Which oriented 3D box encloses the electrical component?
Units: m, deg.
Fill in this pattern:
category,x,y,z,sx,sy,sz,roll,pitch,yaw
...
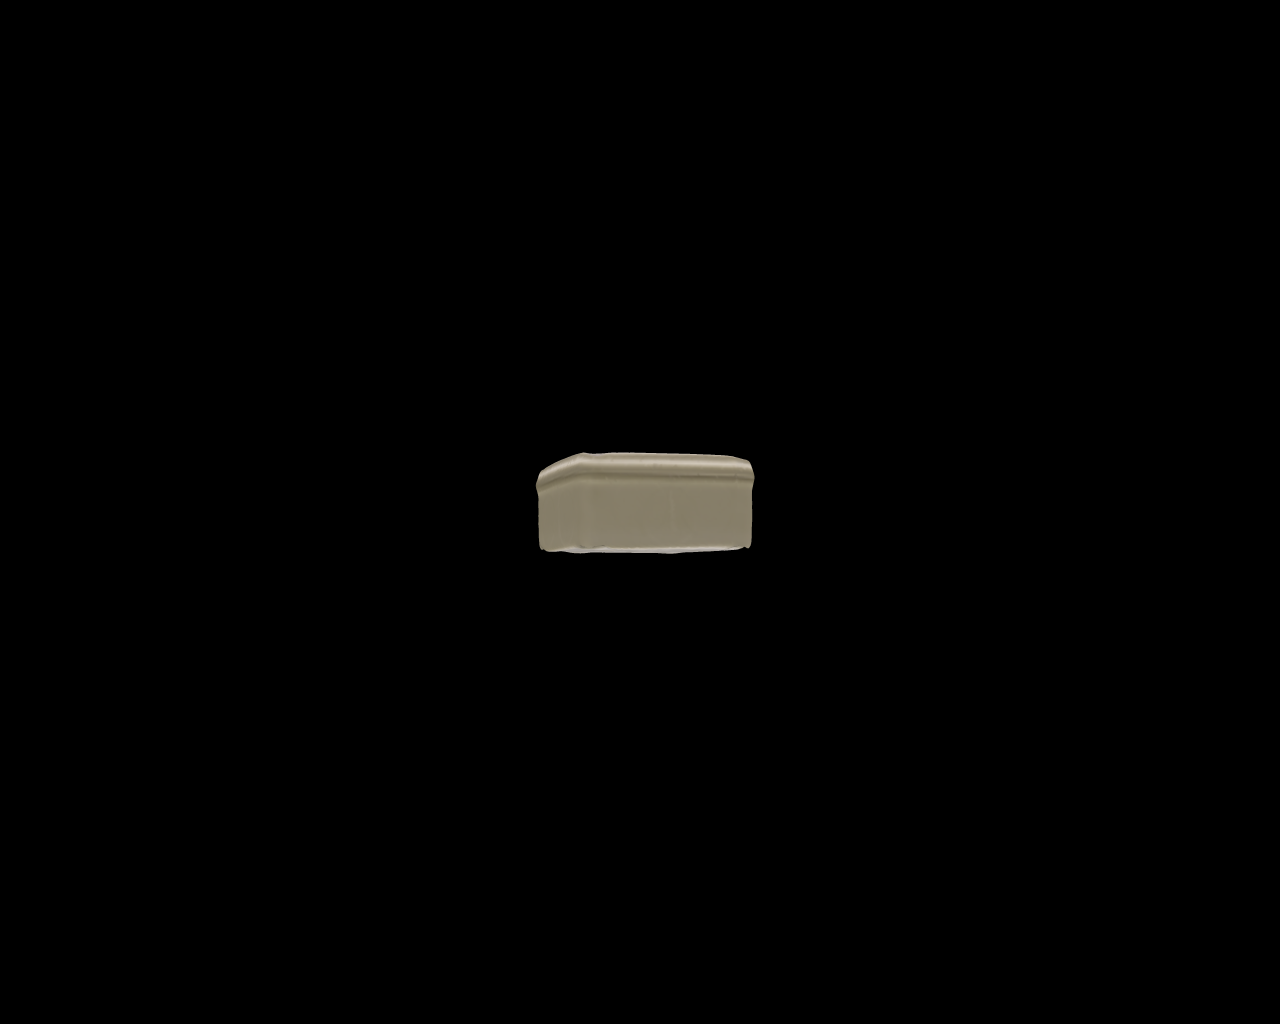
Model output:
category,x,y,z,sx,sy,sz,roll,pitch,yaw
electrical component,0.001,-0.003,0.650,0.109,0.056,0.108,1,-3,-20
